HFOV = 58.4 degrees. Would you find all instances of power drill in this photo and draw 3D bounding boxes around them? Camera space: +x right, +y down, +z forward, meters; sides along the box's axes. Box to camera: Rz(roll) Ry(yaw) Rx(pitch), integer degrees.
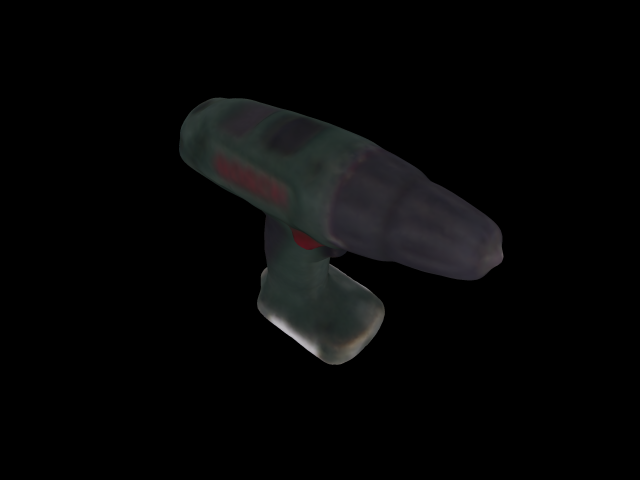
[{"bbox_3d":[0.004,0.001,0.400,0.229,0.208,0.076,33,61,21],"label":"power drill"}]
